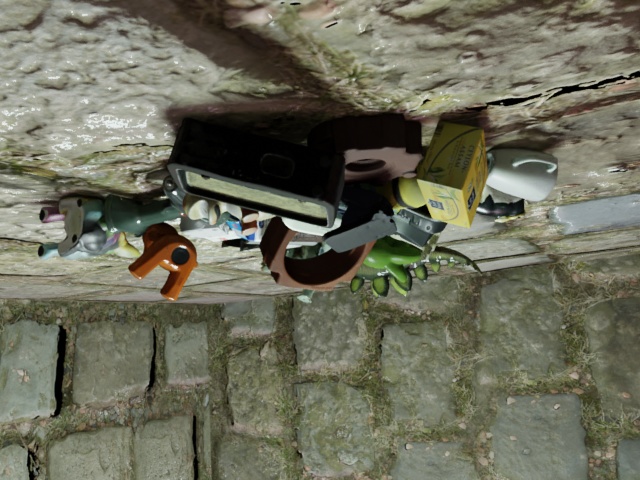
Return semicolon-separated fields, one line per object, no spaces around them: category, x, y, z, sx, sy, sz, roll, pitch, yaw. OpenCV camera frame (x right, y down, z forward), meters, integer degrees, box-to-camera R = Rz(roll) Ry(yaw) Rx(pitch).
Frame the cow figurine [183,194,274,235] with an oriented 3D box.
cow figurine;-0.117;-0.077;0.838;0.195;0.127;0.085;-18;154;-16

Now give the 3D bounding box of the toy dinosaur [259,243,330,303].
toy dinosaur;-0.002;0.028;1.359;0.131;0.192;0.405;30;142;-23

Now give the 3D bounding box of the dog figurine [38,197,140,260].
dog figurine;-0.430;-0.016;1.070;0.192;0.108;0.219;-13;171;28

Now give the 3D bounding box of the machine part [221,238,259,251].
machine part;-0.186;0.004;1.331;0.139;0.039;0.084;7;-159;41

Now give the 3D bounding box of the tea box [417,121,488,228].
tea box;0.202;-0.092;0.802;0.068;0.098;0.169;17;171;22

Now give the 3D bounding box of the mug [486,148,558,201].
mug;0.326;-0.114;0.879;0.107;0.080;0.109;9;171;-9

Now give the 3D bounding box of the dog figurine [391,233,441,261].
dog figurine;0.174;-0.055;1.175;0.191;0.121;0.172;22;-158;17

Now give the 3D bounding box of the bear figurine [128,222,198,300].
bear figurine;-0.334;0.027;1.112;0.120;0.132;0.196;44;164;-33

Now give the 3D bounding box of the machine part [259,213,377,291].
machine part;-0.002;-0.003;1.049;0.201;0.087;0.201;9;123;-34

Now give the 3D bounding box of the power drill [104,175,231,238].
power drill;-0.278;-0.064;0.957;0.207;0.086;0.232;-15;169;17

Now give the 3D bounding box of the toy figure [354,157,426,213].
toy figure;0.128;-0.086;0.925;0.082;0.089;0.180;-3;168;-36

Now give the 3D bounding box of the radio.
radio;-0.081;-0.087;0.726;0.230;0.073;0.131;13;168;0

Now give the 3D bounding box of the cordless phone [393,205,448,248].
cordless phone;0.169;-0.085;1.000;0.147;0.089;0.184;29;154;25

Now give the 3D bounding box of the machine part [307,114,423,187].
machine part;0.064;-0.125;0.782;0.179;0.056;0.179;-3;168;-1

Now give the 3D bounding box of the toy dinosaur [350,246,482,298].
toy dinosaur;0.177;0.047;1.370;0.472;0.198;0.105;-10;171;39

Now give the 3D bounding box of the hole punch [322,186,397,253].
hole punch;0.060;-0.044;0.872;0.116;0.092;0.142;-17;160;11

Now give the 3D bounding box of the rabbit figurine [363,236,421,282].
rabbit figurine;0.142;0.031;1.232;0.159;0.121;0.170;34;-158;18

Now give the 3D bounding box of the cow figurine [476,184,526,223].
cow figurine;0.301;-0.079;1.005;0.167;0.098;0.068;-3;176;-6

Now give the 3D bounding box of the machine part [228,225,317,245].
machine part;-0.086;-0.026;1.198;0.243;0.079;0.079;2;168;-29
